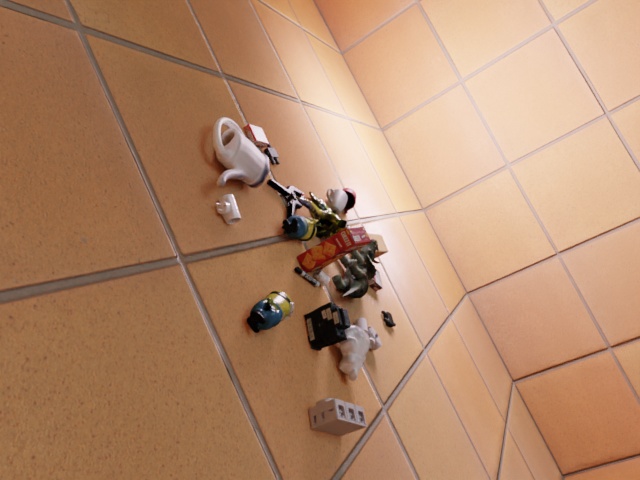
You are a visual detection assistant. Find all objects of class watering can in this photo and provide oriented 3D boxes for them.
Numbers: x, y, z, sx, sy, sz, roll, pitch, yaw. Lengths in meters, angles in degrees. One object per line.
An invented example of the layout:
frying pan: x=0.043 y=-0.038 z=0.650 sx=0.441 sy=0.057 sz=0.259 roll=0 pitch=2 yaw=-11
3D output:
watering can: x=-0.252 y=-0.237 z=1.596 sx=0.221 sy=0.103 sz=0.356 roll=41 pitch=29 yaw=-41

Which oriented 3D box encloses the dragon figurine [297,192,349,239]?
dragon figurine: x=0.006 y=-0.101 z=2.000 sx=0.403 sy=0.122 sz=0.247 roll=46 pitch=7 yaw=-38

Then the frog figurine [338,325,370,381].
frog figurine: x=0.107 y=0.356 z=1.638 sx=0.163 sy=0.122 sz=0.134 roll=-107 pitch=177 yaw=-52
